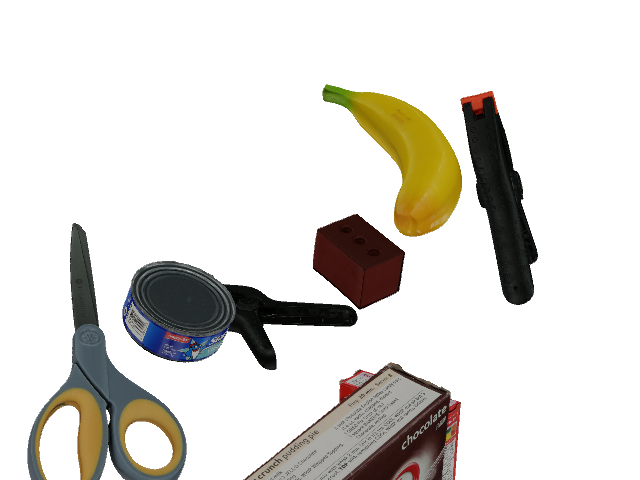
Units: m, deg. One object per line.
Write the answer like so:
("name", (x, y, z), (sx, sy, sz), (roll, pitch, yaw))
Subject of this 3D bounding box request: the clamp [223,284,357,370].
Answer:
("clamp", (-0.084, 0.091, 1.253), (0.210, 0.036, 0.164), (14, 23, 27))

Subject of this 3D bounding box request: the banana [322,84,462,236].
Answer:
("banana", (0.055, -0.053, 0.696), (0.069, 0.037, 0.198), (-5, 30, -13))

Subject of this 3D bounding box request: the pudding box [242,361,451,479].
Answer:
("pudding box", (0.009, 0.119, 0.463), (0.039, 0.090, 0.113), (25, 41, 31))

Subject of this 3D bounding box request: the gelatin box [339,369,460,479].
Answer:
("gelatin box", (0.054, 0.141, 0.768), (0.089, 0.073, 0.030), (14, 21, 33))

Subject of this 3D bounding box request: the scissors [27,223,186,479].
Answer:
("scissors", (-0.120, 0.071, 0.638), (0.096, 0.201, 0.016), (13, -45, -10))

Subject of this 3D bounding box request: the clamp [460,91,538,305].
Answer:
("clamp", (0.148, -0.033, 0.875), (0.039, 0.171, 0.120), (-17, 20, 12))

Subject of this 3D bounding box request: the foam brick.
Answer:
("foam brick", (0.037, 0.019, 1.042), (0.052, 0.051, 0.078), (-23, 44, -31))

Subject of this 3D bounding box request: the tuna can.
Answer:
("tuna can", (-0.113, 0.057, 0.848), (0.086, 0.034, 0.086), (18, 33, -12))
